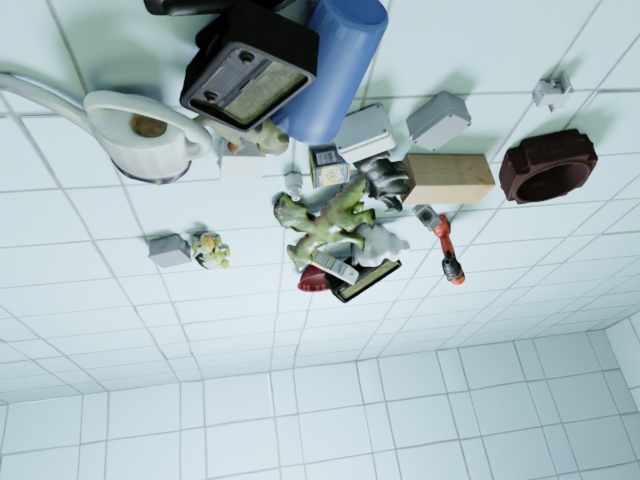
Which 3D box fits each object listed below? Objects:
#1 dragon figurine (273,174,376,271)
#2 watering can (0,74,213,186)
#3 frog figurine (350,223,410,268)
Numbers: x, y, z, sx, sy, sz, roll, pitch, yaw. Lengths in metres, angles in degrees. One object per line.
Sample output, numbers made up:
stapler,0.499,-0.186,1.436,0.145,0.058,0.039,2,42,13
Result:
dragon figurine,0.004,-0.065,1.294,0.243,0.125,0.400,3,-45,-11
watering can,-0.354,-0.194,0.899,0.347,0.106,0.221,13,-21,-2
frog figurine,0.169,0.015,1.445,0.159,0.120,0.140,1,38,22
